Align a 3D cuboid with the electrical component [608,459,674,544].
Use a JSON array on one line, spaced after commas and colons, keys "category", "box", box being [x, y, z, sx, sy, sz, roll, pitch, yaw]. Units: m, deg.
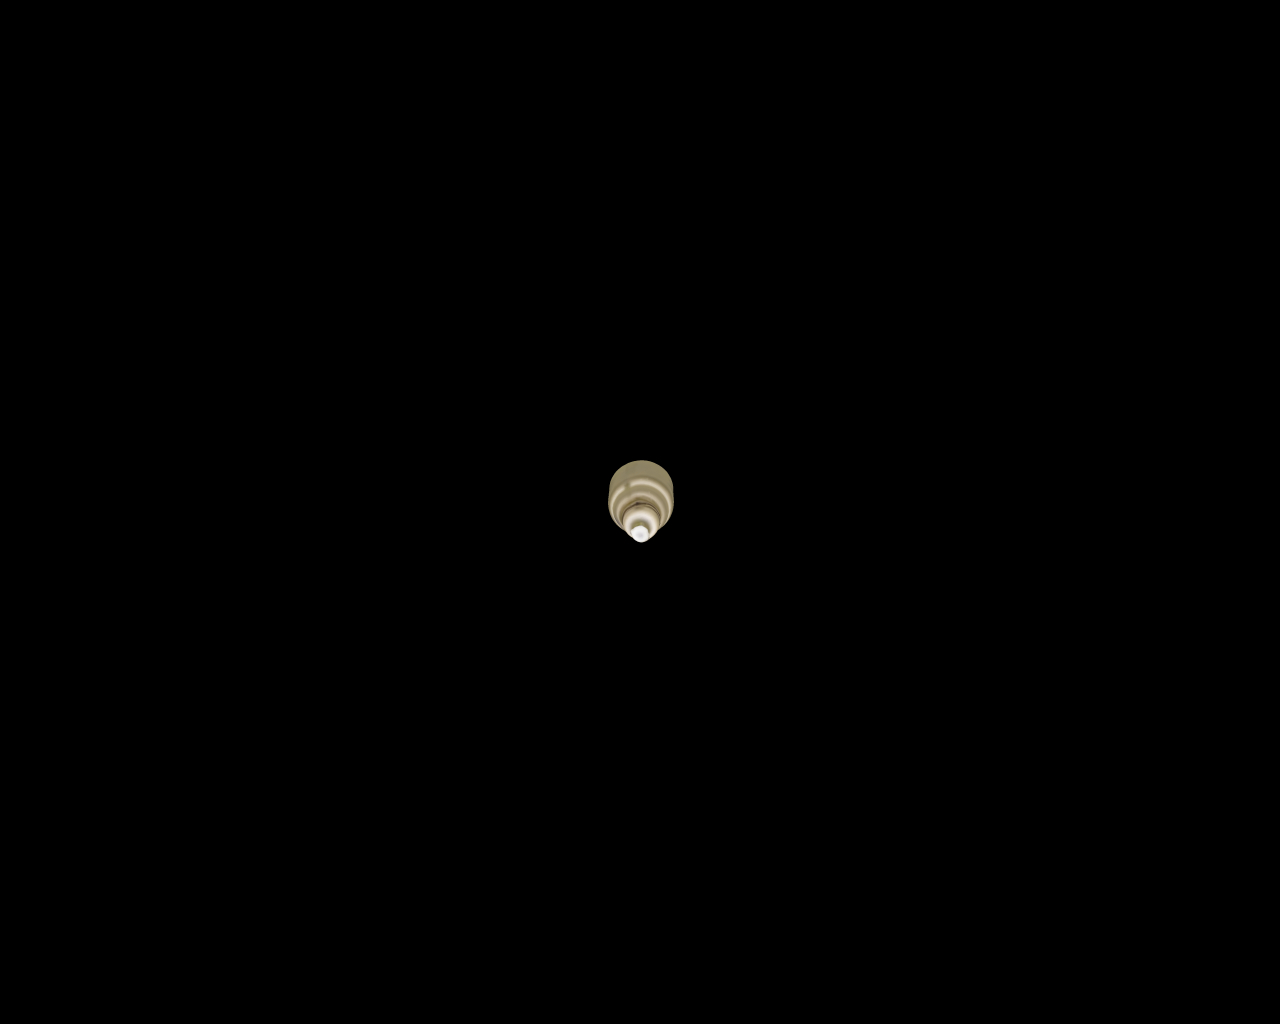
[{"category": "electrical component", "box": [0.001, -0.003, 0.650, 0.040, 0.040, 0.078, 0, 24, 0]}]
